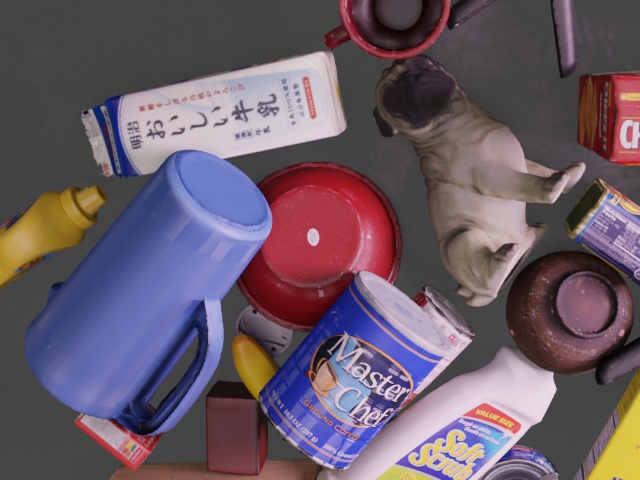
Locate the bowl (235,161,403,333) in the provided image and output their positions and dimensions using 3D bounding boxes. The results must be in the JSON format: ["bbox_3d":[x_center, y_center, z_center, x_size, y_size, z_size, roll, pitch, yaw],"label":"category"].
[{"bbox_3d":[-0.006,0.001,0.961,0.162,0.055,0.162,-1,80,4],"label":"bowl"}]

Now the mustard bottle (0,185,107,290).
[{"bbox_3d":[-0.281,0.005,1.004,0.192,0.096,0.058,-30,95,12],"label":"mustard bottle"}]

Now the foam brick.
[{"bbox_3d":[-0.080,0.181,1.033,0.051,0.053,0.078,1,100,7],"label":"foam brick"}]

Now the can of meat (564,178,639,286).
[{"bbox_3d":[0.262,-0.006,0.926,0.084,0.102,0.057,35,103,2],"label":"can of meat"}]

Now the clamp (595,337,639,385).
[{"bbox_3d":[0.336,0.063,0.899,0.164,0.036,0.210,16,100,0],"label":"clamp"}]

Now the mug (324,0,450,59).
[{"bbox_3d":[0.056,-0.198,0.926,0.117,0.081,0.093,-31,95,12],"label":"mug"}]

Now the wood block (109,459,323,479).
[{"bbox_3d":[-0.101,0.272,1.034,0.206,0.090,0.091,-4,100,9],"label":"wood block"}]

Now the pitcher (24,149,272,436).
[{"bbox_3d":[-0.143,0.046,0.944,0.149,0.145,0.243,32,119,-15],"label":"pitcher"}]

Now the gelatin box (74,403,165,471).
[{"bbox_3d":[-0.187,0.175,1.028,0.073,0.089,0.030,40,101,-1],"label":"gelatin box"}]

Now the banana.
[{"bbox_3d":[-0.010,0.149,1.003,0.197,0.037,0.070,26,108,-21],"label":"banana"}]

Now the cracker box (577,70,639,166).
[{"bbox_3d":[0.297,-0.098,0.844,0.164,0.213,0.072,1,100,8],"label":"cracker box"}]

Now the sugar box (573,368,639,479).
[{"bbox_3d":[0.303,0.197,0.976,0.093,0.048,0.176,23,109,2],"label":"sugar box"}]

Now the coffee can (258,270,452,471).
[{"bbox_3d":[0.029,0.112,0.915,0.103,0.102,0.140,39,102,-1],"label":"coffee can"}]

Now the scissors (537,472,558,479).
[{"bbox_3d":[0.138,0.258,1.002,0.096,0.016,0.202,31,125,13],"label":"scissors"}]

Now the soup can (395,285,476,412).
[{"bbox_3d":[0.085,0.100,0.986,0.068,0.068,0.102,43,103,-2],"label":"soup can"}]

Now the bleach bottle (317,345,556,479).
[{"bbox_3d":[0.121,0.176,0.987,0.251,0.068,0.102,-43,108,3],"label":"bleach bottle"}]

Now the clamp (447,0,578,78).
[{"bbox_3d":[0.202,-0.229,0.922,0.120,0.039,0.171,32,103,-2],"label":"clamp"}]

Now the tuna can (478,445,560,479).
[{"bbox_3d":[0.187,0.241,1.017,0.086,0.033,0.086,2,101,8],"label":"tuna can"}]

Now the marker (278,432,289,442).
[{"bbox_3d":[0.018,0.202,1.040,0.121,0.020,0.020,15,102,5],"label":"marker"}]
